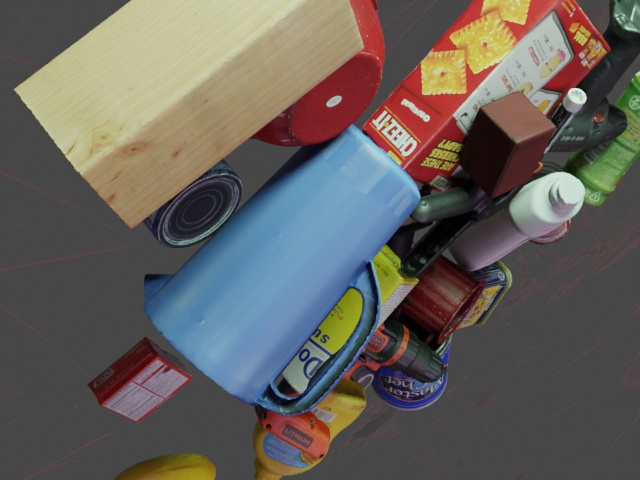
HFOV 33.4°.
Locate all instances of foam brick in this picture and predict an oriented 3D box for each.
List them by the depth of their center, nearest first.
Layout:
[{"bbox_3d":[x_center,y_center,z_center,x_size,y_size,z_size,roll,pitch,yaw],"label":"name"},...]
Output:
[{"bbox_3d":[0.169,-0.087,0.974,0.051,0.053,0.078,-25,152,-27],"label":"foam brick"}]

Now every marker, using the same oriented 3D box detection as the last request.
[{"bbox_3d":[0.234,-0.110,1.076,0.020,0.020,0.121,-27,161,-26],"label":"marker"}]

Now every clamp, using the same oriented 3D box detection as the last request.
[{"bbox_3d":[0.144,-0.030,1.048,0.171,0.039,0.120,-27,158,-24],"label":"clamp"}]

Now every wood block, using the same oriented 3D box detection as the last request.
[{"bbox_3d":[-0.083,-0.115,0.716,0.206,0.091,0.090,-39,154,-5],"label":"wood block"}]

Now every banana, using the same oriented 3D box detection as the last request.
[{"bbox_3d":[-0.179,0.275,1.248,0.070,0.037,0.197,-36,158,31],"label":"banana"}]

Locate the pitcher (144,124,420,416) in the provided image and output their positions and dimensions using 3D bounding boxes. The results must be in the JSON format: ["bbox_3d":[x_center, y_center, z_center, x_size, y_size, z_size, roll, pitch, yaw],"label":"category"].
[{"bbox_3d":[-0.020,0.023,0.927,0.243,0.145,0.149,-48,123,0],"label":"pitcher"}]

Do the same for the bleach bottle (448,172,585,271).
[{"bbox_3d":[0.224,-0.028,1.169,0.102,0.068,0.251,-32,178,-18],"label":"bleach bottle"}]

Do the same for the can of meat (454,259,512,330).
[{"bbox_3d":[0.190,0.072,1.401,0.083,0.057,0.102,-10,139,-43],"label":"can of meat"}]

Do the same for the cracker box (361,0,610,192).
[{"bbox_3d":[0.159,-0.146,1.012,0.214,0.072,0.164,-47,153,14],"label":"cracker box"}]

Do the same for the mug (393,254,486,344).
[{"bbox_3d":[0.130,0.071,1.260,0.117,0.081,0.093,-59,163,21],"label":"mug"}]

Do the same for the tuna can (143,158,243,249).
[{"bbox_3d":[-0.106,-0.034,0.872,0.086,0.034,0.086,-31,152,-19],"label":"tuna can"}]

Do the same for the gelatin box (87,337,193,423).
[{"bbox_3d":[-0.175,0.138,1.045,0.073,0.030,0.089,-39,153,-1],"label":"gelatin box"}]

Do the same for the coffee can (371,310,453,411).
[{"bbox_3d":[0.114,0.142,1.353,0.102,0.103,0.140,-33,152,-16],"label":"coffee can"}]

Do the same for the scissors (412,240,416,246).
[{"bbox_3d":[0.061,0.067,1.263,0.096,0.016,0.202,-25,149,-32],"label":"scissors"}]

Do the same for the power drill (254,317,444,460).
[{"bbox_3d":[0.029,0.162,1.230,0.184,0.057,0.188,34,102,-23],"label":"power drill"}]

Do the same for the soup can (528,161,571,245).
[{"bbox_3d":[0.276,-0.045,1.323,0.068,0.068,0.102,-38,153,-6],"label":"soup can"}]

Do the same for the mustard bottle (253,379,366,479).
[{"bbox_3d":[-0.029,0.240,1.337,0.096,0.058,0.192,24,119,-20],"label":"mustard bottle"}]

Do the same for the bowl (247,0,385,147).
[{"bbox_3d":[-0.003,-0.128,0.842,0.162,0.055,0.162,-31,152,-19],"label":"bowl"}]

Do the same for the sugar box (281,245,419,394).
[{"bbox_3d":[0.014,0.074,1.128,0.176,0.093,0.048,-51,151,18],"label":"sugar box"}]
